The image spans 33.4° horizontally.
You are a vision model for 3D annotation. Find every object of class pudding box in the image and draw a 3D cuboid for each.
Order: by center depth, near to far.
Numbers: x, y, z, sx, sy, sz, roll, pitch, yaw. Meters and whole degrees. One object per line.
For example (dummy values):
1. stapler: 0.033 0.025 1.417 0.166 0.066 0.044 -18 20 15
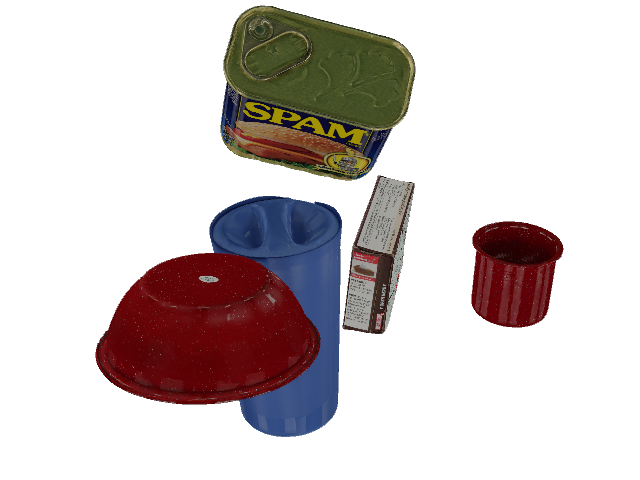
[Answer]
1. pudding box: 0.051 0.012 0.915 0.039 0.090 0.113 10 37 7

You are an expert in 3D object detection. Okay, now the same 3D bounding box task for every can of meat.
1. can of meat: -0.006 -0.079 0.609 0.102 0.057 0.084 14 -21 -4

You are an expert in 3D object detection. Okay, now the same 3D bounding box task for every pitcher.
1. pitcher: -0.044 0.088 1.114 0.149 0.243 0.145 -15 31 -20

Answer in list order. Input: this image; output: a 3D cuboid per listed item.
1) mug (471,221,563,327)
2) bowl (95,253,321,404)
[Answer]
1. mug: 0.199 0.031 1.127 0.093 0.081 0.117 -4 31 -10
2. bowl: -0.080 0.052 0.759 0.162 0.055 0.162 0 23 0
